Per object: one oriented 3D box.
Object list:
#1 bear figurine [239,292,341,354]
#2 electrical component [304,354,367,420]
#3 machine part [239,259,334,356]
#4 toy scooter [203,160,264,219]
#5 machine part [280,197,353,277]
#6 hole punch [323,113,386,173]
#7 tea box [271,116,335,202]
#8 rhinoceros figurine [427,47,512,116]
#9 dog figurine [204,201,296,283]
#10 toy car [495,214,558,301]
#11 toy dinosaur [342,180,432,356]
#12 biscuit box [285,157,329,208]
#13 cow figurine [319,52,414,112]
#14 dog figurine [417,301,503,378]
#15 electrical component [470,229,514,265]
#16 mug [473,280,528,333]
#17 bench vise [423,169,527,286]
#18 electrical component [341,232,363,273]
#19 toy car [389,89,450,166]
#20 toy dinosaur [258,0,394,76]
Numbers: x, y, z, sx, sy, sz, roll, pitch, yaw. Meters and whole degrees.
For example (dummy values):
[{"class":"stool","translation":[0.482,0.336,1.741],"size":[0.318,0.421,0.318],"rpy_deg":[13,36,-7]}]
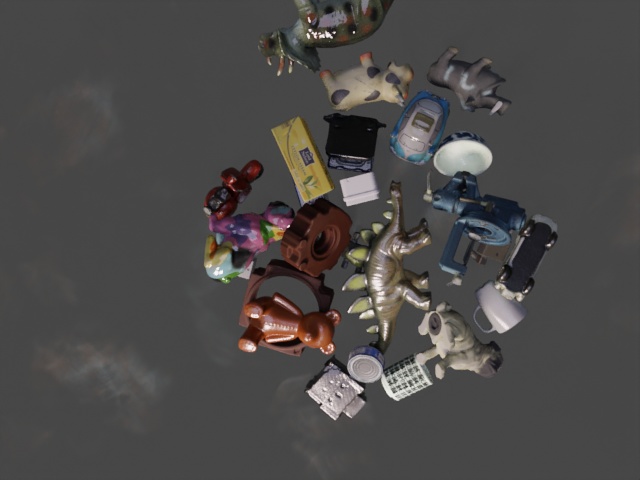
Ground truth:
[{"class":"bear figurine","translation":[-0.061,0.193,1.170],"size":[0.196,0.132,0.120],"rpy_deg":[17,106,11]},{"class":"electrical component","translation":[0.047,0.362,1.299],"size":[0.134,0.058,0.115],"rpy_deg":[38,103,2]},{"class":"machine part","translation":[-0.080,0.159,1.273],"size":[0.202,0.087,0.200],"rpy_deg":[17,100,4]},{"class":"toy scooter","translation":[-0.208,-0.111,1.227],"size":[0.075,0.135,0.184],"rpy_deg":[44,103,1]},{"class":"machine part","translation":[-0.002,-0.004,1.187],"size":[0.056,0.179,0.179],"rpy_deg":[30,103,37]},{"class":"hole punch","translation":[0.073,-0.214,1.208],"size":[0.142,0.092,0.116],"rpy_deg":[8,70,9]},{"class":"tea box","translation":[-0.033,-0.172,1.152],"size":[0.068,0.098,0.169],"rpy_deg":[-25,96,9]},{"class":"rhinoceros figurine","translation":[0.325,-0.335,1.153],"size":[0.190,0.073,0.112],"rpy_deg":[28,100,3]},{"class":"dog figurine","translation":[-0.139,0.002,1.205],"size":[0.219,0.108,0.191],"rpy_deg":[-3,60,6]},{"class":"toy car","translation":[0.454,0.038,1.180],"size":[0.073,0.056,0.201],"rpy_deg":[29,85,5]},{"class":"toy dinosaur","translation":[0.153,0.098,1.222],"size":[0.199,0.105,0.470],"rpy_deg":[1,106,9]},{"class":"biscuit box","translation":[-0.034,-0.158,1.234],"size":[0.063,0.059,0.202],"rpy_deg":[-16,95,10]},{"class":"cow figurine","translation":[0.110,-0.337,1.177],"size":[0.195,0.085,0.127],"rpy_deg":[-19,89,8]},{"class":"dog figurine","translation":[0.330,0.221,1.204],"size":[0.190,0.121,0.172],"rpy_deg":[1,112,-23]},{"class":"electrical component","translation":[0.384,0.008,1.211],"size":[0.078,0.045,0.102],"rpy_deg":[10,103,-22]},{"class":"mug","translation":[0.393,0.150,1.216],"size":[0.109,0.081,0.107],"rpy_deg":[-40,80,20]},{"class":"bench vise","translation":[0.306,-0.024,1.140],"size":[0.224,0.128,0.240],"rpy_deg":[21,75,11]},{"class":"electrical component","translation":[0.087,0.030,1.264],"size":[0.063,0.021,0.094],"rpy_deg":[21,100,4]},{"class":"toy car","translation":[0.221,-0.244,1.166],"size":[0.109,0.103,0.161],"rpy_deg":[27,103,2]},{"class":"toy dinosaur","translation":[0.050,-0.481,1.154],"size":[0.405,0.131,0.192],"rpy_deg":[-16,108,5]}]
